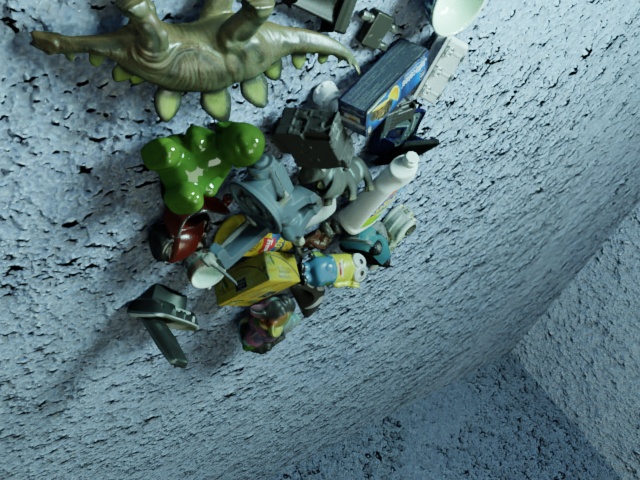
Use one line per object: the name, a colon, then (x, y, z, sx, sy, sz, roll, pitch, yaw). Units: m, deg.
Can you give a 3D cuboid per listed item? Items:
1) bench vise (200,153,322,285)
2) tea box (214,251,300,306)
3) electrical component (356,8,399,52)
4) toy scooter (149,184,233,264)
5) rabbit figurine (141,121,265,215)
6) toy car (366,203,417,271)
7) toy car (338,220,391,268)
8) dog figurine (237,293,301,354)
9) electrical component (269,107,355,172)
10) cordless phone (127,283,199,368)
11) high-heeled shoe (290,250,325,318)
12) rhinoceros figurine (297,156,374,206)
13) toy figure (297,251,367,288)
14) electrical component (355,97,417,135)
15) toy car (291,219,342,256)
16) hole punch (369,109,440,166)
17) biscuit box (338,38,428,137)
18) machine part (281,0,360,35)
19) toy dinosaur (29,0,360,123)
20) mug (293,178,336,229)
bench vise: (-0.110, -0.029, 0.958, 0.240, 0.129, 0.223, -47, 153, -20)
tea box: (-0.139, 0.086, 1.160, 0.170, 0.068, 0.098, -29, 156, 35)
electrical component: (0.091, -0.352, 0.904, 0.094, 0.021, 0.063, 1, 133, -46)
toy scooter: (-0.227, -0.037, 0.965, 0.135, 0.075, 0.183, -9, 135, -40)
rabbit figurine: (-0.154, -0.126, 0.827, 0.170, 0.121, 0.159, -15, -164, 18)
toy car: (0.176, -0.006, 1.396, 0.056, 0.074, 0.201, 2, 132, -47)
toy car: (0.124, 0.000, 1.322, 0.161, 0.109, 0.103, 35, 67, -51)
dog figurine: (-0.131, 0.199, 1.264, 0.191, 0.108, 0.219, -41, 173, 2)
electrical component: (-0.017, -0.175, 0.938, 0.114, 0.134, 0.058, 52, 52, -57)
cordless phone: (-0.294, 0.188, 1.089, 0.089, 0.184, 0.146, -43, 148, 2)
high-heeled shoe: (-0.064, 0.128, 1.310, 0.145, 0.086, 0.248, -36, 136, -40)
rhinoceros figurine: (0.033, -0.127, 1.066, 0.073, 0.112, 0.190, -7, -173, 40)
toy figure: (0.026, 0.066, 1.245, 0.180, 0.089, 0.082, -6, 114, -27)
electrical component: (0.115, -0.244, 1.024, 0.119, 0.075, 0.047, -20, 146, -20)
toy car: (-0.002, -0.004, 1.174, 0.089, 0.053, 0.202, -28, 180, 9)
hole punch: (0.168, -0.213, 1.123, 0.142, 0.092, 0.116, -15, 170, -36)
biscuit box: (0.113, -0.268, 0.936, 0.203, 0.063, 0.059, -48, 155, -25)
machine part: (0.003, -0.354, 0.797, 0.139, 0.039, 0.084, 2, 129, -46)
toy dinosaur: (-0.133, -0.262, 0.735, 0.471, 0.105, 0.198, -10, 148, -22)
mug: (-0.021, -0.081, 1.114, 0.107, 0.081, 0.109, -19, 109, -40)
